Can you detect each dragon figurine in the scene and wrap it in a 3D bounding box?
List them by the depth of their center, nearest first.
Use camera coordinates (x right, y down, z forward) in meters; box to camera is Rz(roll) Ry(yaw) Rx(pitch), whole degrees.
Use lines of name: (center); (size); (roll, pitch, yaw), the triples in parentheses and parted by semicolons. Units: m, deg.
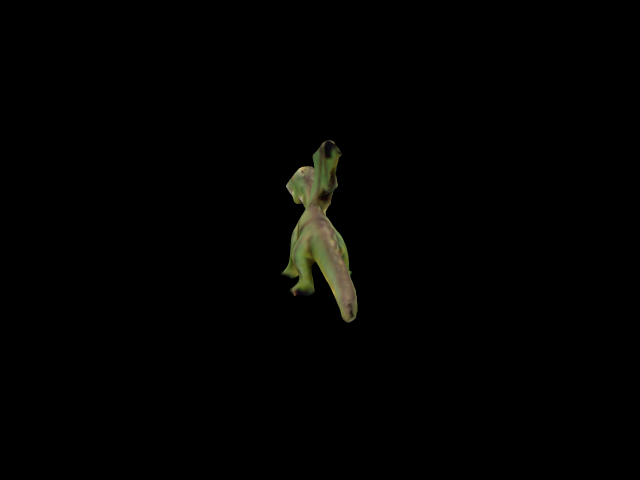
dragon figurine: (0.003, -0.043, 0.850); (0.122, 0.241, 0.413); (-3, 12, -15)
